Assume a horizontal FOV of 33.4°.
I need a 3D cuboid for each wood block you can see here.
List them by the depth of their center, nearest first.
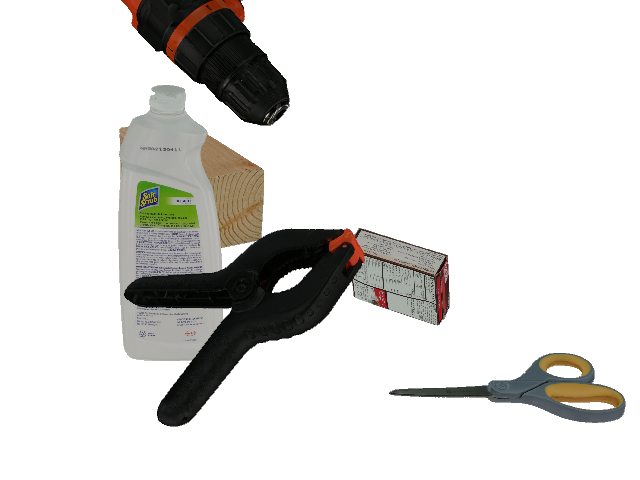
[{"bbox_3d":[-0.157,-0.070,1.274,0.090,0.090,0.206,-12,28,-31],"label":"wood block"}]

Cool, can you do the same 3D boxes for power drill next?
[{"bbox_3d":[-0.043,-0.180,0.737,0.187,0.184,0.057,-37,-11,-34],"label":"power drill"}]

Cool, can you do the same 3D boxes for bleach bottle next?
[{"bbox_3d":[-0.132,-0.015,0.969,0.102,0.251,0.068,0,22,-11],"label":"bleach bottle"}]

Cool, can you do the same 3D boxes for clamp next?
[{"bbox_3d":[-0.049,0.050,0.707,0.171,0.120,0.039,-22,-33,12],"label":"clamp"}]

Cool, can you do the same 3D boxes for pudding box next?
[{"bbox_3d":[0.089,0.041,1.209,0.114,0.039,0.090,16,-39,22],"label":"pudding box"}]

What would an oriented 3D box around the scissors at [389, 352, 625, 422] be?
[{"bbox_3d":[0.161,0.120,0.923,0.202,0.016,0.096,8,27,2],"label":"scissors"}]
